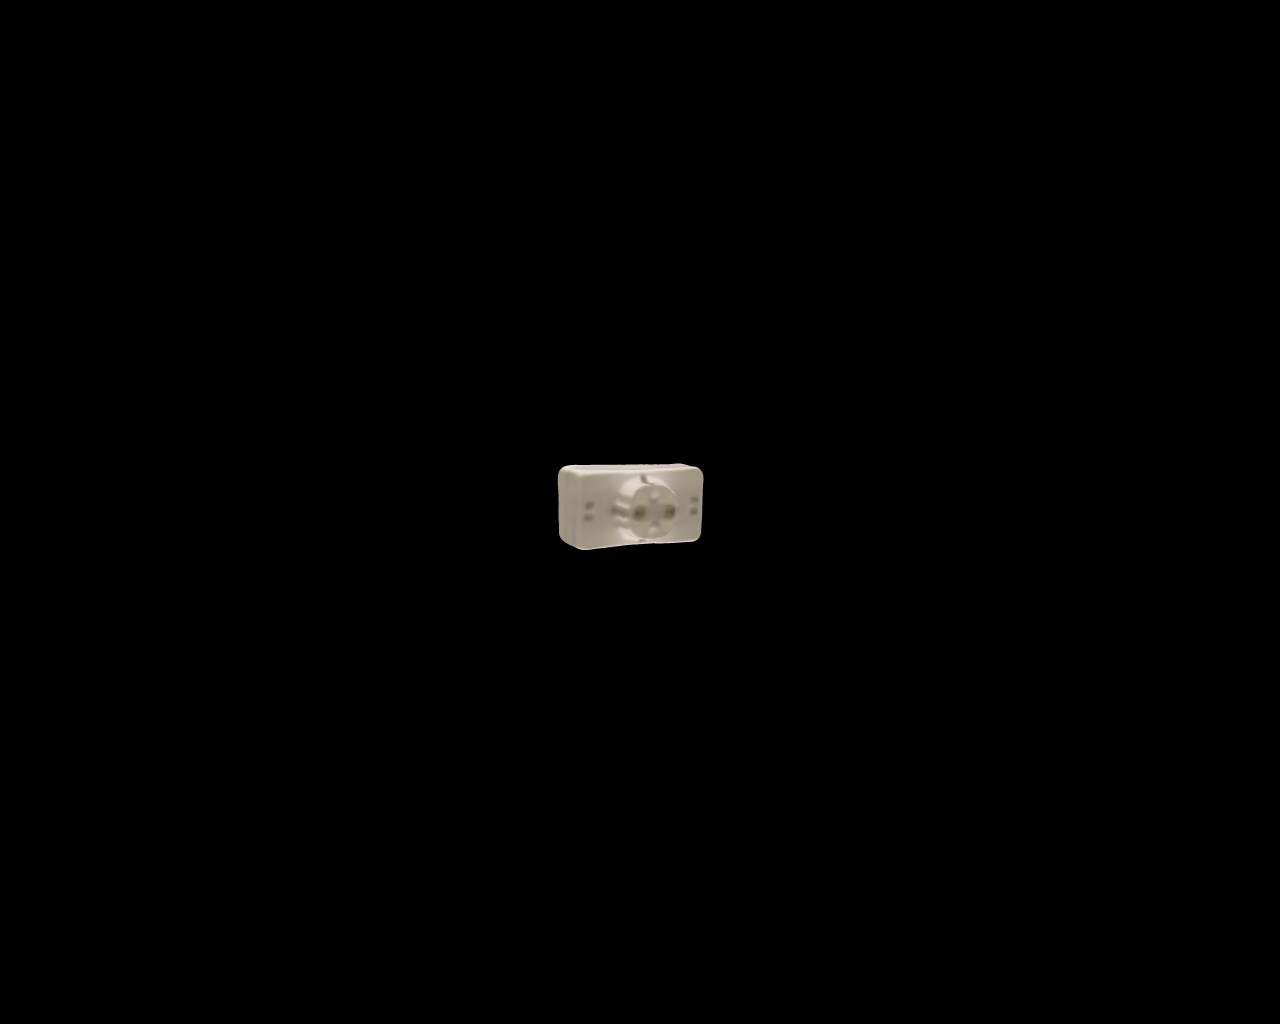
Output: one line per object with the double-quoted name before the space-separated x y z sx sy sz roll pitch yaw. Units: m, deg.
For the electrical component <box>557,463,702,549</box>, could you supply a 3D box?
"electrical component" 0.001 -0.003 0.650 0.083 0.047 0.076 -3 8 -22
